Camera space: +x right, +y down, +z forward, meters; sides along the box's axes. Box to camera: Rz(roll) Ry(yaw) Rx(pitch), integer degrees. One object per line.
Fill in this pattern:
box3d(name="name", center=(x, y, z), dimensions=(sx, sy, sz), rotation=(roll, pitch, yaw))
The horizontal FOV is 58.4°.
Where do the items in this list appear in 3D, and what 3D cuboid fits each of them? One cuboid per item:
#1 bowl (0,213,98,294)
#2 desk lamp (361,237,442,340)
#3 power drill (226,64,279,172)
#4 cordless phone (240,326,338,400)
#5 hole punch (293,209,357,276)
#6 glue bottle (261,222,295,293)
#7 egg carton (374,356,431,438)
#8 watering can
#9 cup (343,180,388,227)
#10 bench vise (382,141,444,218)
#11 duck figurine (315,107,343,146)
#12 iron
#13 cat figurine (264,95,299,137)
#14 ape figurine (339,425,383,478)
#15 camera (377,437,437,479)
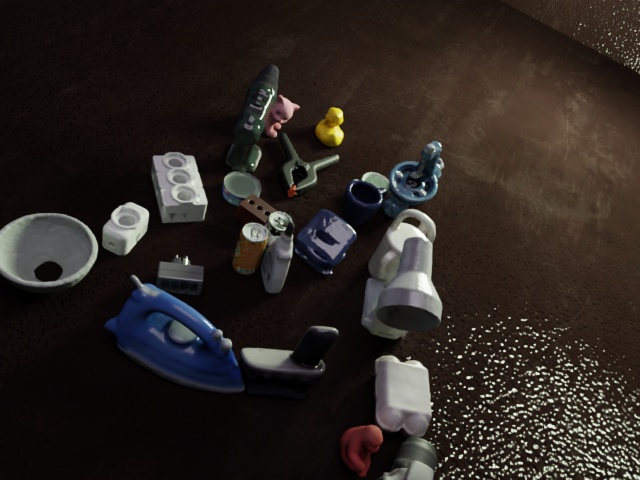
box3d(name="bowl", center=(-0.482, 0.036, 1.011), dimensions=(0.168, 0.074, 0.167), rotation=(12, 46, -13))
box3d(name="desk lamp", center=(0.158, 0.107, 1.121), dimensions=(0.118, 0.213, 0.203), rotation=(17, 45, -8))
box3d(name="power drill", center=(-0.156, -0.273, 1.336), dimensions=(0.076, 0.208, 0.229), rotation=(18, 45, -7))
box3d(name="cordless phone", center=(-0.053, 0.189, 0.976), dimensions=(0.148, 0.185, 0.094), rotation=(6, 48, -18))
box3d(name="hole punch", center=(0.011, 0.004, 1.238), dimensions=(0.108, 0.091, 0.101), rotation=(37, 46, 12))
box3d(name="glue bottle", center=(-0.077, 0.027, 1.122), dimensions=(0.037, 0.173, 0.078), rotation=(1, 49, -22))
box3d(name="egg carton", center=(0.149, 0.287, 1.054), dimensions=(0.107, 0.069, 0.150), rotation=(14, 46, -11))
box3d(name="watering can", center=(0.186, 0.006, 1.239), dimensions=(0.101, 0.194, 0.173), rotation=(25, 45, 1))
box3d(name="cup", center=(0.101, -0.082, 1.353), dimensions=(0.118, 0.095, 0.091), rotation=(-17, 58, -34))
box3d(name="bench vise", center=(0.246, -0.175, 1.411), dimensions=(0.121, 0.219, 0.208), rotation=(28, 45, 3))
box3d(name="duck figurine", center=(0.034, -0.311, 1.539), dimensions=(0.078, 0.086, 0.104), rotation=(8, 47, -16))
box3d(name="iron", center=(-0.225, 0.157, 0.963), dimensions=(0.258, 0.141, 0.119), rotation=(29, 45, 4))
box3d(name="cat figurine", center=(-0.124, -0.333, 1.470), dimensions=(0.128, 0.117, 0.067), rotation=(21, 45, -3))
box3d(name="ape figurine", center=(0.075, 0.342, 0.957), dimensions=(0.078, 0.092, 0.076), rotation=(-20, 60, -35))
box3d(name="camera", center=(0.165, 0.400, 0.936), dimensions=(0.143, 0.100, 0.137), rotation=(29, 45, 4))
